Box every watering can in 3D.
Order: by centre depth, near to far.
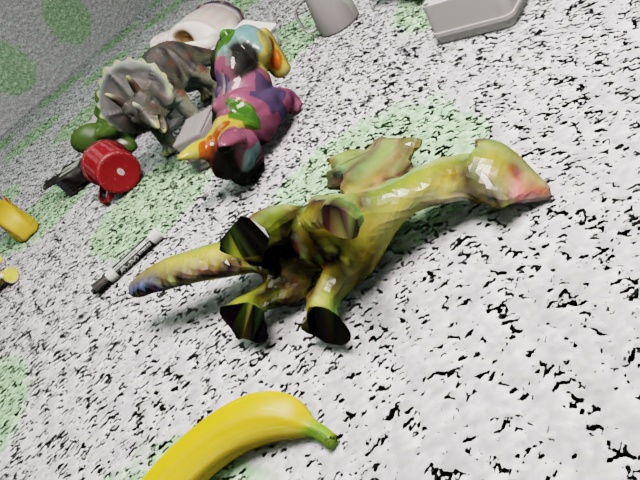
[{"bbox_3d":[-0.251,-0.514,1.272,0.347,0.101,0.230,3,41,20],"label":"watering can"}]

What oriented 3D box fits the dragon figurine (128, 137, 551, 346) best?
[{"bbox_3d":[0.002,-0.025,0.506,0.409,0.120,0.247,-3,30,37],"label":"dragon figurine"}]
